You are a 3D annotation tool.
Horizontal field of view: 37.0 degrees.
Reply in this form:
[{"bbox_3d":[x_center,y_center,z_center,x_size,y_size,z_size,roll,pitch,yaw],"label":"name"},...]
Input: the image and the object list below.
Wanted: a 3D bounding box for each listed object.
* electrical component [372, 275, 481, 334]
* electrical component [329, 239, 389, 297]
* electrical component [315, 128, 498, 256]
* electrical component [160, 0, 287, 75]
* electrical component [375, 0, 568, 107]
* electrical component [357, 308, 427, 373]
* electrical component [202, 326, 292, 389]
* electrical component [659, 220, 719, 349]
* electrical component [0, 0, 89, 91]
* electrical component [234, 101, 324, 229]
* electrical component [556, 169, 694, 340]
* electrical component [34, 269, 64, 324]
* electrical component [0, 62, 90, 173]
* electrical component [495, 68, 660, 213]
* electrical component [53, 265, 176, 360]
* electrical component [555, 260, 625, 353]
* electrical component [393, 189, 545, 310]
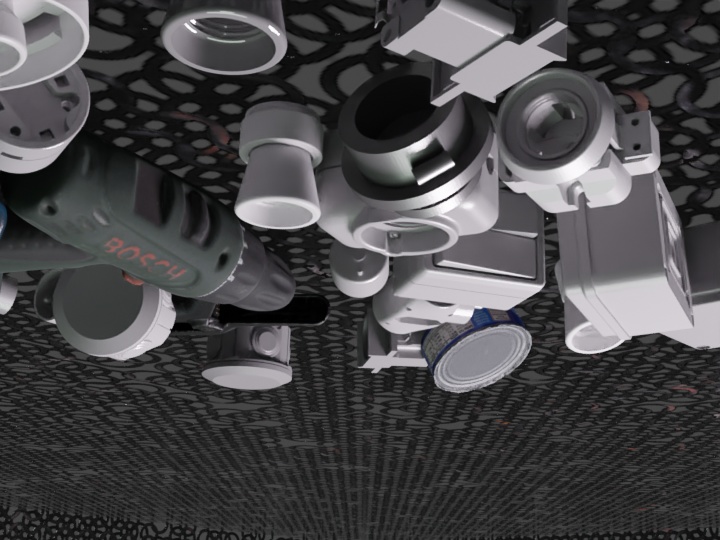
[{"bbox_3d":[0.060,0.019,0.795,0.079,0.043,0.077,8,160,-19],"label":"electrical component"},{"bbox_3d":[0.000,0.000,0.747,0.040,0.040,0.078,1,161,2],"label":"electrical component"},{"bbox_3d":[0.025,-0.045,0.582,0.095,0.059,0.054,-7,160,24],"label":"electrical component"},{"bbox_3d":[-0.047,-0.109,0.387,0.044,0.065,0.044,2,161,1],"label":"electrical component"},{"bbox_3d":[0.045,-0.103,0.433,0.064,0.042,0.081,15,157,-30],"label":"electrical component"},{"bbox_3d":[0.033,0.059,0.920,0.064,0.042,0.081,2,162,-11],"label":"electrical component"},{"bbox_3d":[-0.101,0.076,0.968,0.080,0.051,0.080,2,161,1],"label":"electrical component"},{"bbox_3d":[0.250,0.009,0.724,0.109,0.056,0.109,-15,155,41],"label":"electrical component"},{"bbox_3d":[-0.158,-0.113,0.428,0.099,0.064,0.099,-11,167,-2],"label":"electrical component"},{"bbox_3d":[-0.042,-0.055,0.565,0.045,0.055,0.045,2,162,1],"label":"electrical component"},{"bbox_3d":[0.160,-0.009,0.648,0.057,0.078,0.113,-10,158,23],"label":"electrical component"},{"bbox_3d":[-0.211,0.029,0.851,0.043,0.043,0.081,-10,158,32],"label":"electrical component"},{"bbox_3d":[-0.162,-0.077,0.516,0.055,0.055,0.047,10,163,-23],"label":"electrical component"},{"bbox_3d":[0.100,-0.063,0.523,0.078,0.058,0.057,-7,162,27],"label":"electrical component"},{"bbox_3d":[-0.177,0.026,0.784,0.080,0.080,0.051,-1,166,10],"label":"electrical component"},{"bbox_3d":[0.159,0.019,0.749,0.044,0.065,0.044,-4,144,-3],"label":"electrical component"},{"bbox_3d":[0.074,-0.015,0.661,0.096,0.061,0.061,8,161,-16],"label":"electrical component"}]
